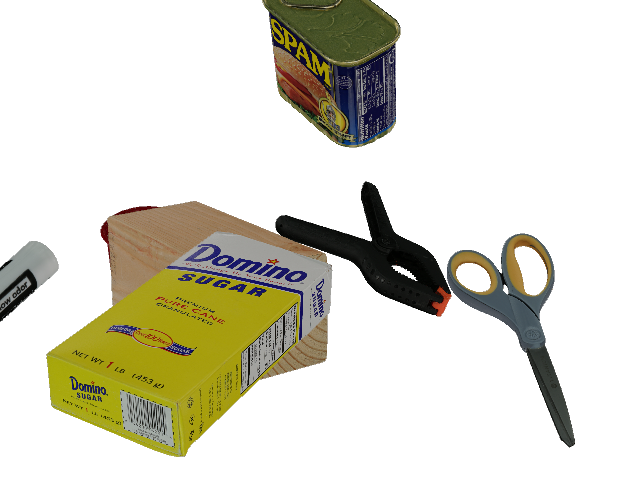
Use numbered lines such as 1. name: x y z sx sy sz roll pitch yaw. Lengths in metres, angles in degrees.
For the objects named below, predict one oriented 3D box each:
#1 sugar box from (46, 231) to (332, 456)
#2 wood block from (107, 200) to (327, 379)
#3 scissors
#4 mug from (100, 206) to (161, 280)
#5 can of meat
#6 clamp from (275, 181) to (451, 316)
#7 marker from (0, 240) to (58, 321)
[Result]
1. sugar box: -0.073 0.055 0.654 0.093 0.048 0.176 17 34 23
2. wood block: -0.089 0.036 0.873 0.090 0.090 0.206 -11 19 -33
3. scissors: 0.144 0.070 0.828 0.096 0.201 0.016 3 -43 7
4. mug: -0.203 0.015 1.197 0.117 0.081 0.093 26 41 35
5. can of meat: 0.008 -0.124 0.732 0.057 0.084 0.102 -32 55 -20
6. clamp: 0.059 0.014 1.223 0.164 0.036 0.210 -18 51 -37
7. marker: -0.160 0.042 0.462 0.020 0.020 0.121 0 35 39
